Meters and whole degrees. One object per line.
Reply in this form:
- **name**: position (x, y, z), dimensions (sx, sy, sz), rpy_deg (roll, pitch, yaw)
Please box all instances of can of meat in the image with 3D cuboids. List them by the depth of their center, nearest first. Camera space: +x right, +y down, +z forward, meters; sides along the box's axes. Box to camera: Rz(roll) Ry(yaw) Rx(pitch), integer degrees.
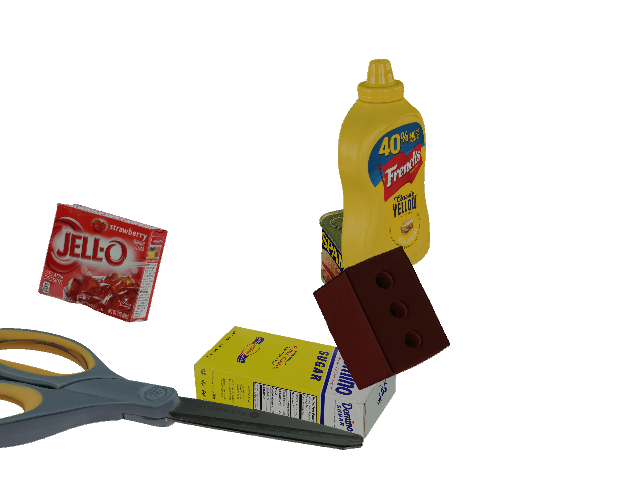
- **can of meat**: position (0.038, 0.026, 1.225), dimensions (0.057, 0.084, 0.102), rpy_deg (-14, 39, -19)

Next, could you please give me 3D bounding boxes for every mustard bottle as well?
- **mustard bottle**: position (0.057, -0.068, 0.968), dimensions (0.096, 0.192, 0.058), rpy_deg (-22, 27, -40)

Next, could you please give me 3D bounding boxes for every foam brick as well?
- **foam brick**: position (0.041, 0.054, 0.728), dimensions (0.052, 0.078, 0.051), rpy_deg (-21, -9, -34)

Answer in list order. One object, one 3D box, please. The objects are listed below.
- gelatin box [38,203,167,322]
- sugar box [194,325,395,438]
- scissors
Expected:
- **gelatin box**: position (-0.169, 0.016, 0.823), dimensions (0.089, 0.073, 0.030), rpy_deg (16, 5, 21)
- **sugar box**: position (-0.023, 0.133, 1.029), dimensions (0.176, 0.048, 0.093), rpy_deg (7, 24, 21)
- **scissors**: position (-0.091, 0.080, 0.477), dimensions (0.202, 0.016, 0.096), rpy_deg (15, 28, 26)
